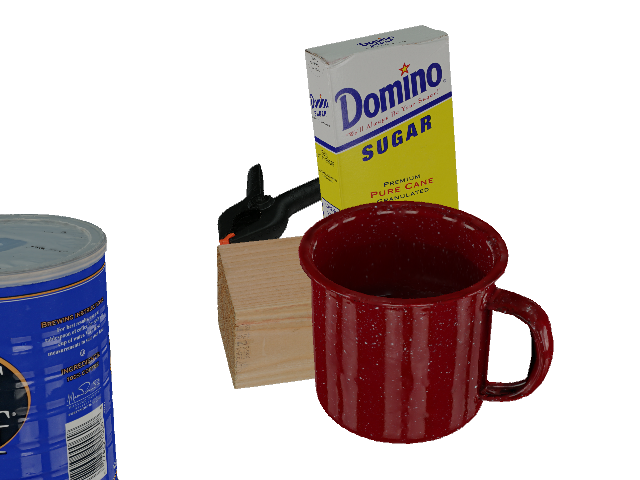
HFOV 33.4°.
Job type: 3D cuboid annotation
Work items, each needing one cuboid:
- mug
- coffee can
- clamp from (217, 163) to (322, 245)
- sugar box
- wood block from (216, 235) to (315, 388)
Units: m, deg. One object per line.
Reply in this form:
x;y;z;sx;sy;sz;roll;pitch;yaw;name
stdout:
0.048;0.040;0.487;0.117;0.081;0.093;11;31;22;mug
-0.157;0.067;0.540;0.103;0.140;0.103;0;17;0;coffee can
-0.053;-0.035;1.208;0.120;0.039;0.171;-2;36;26;clamp
0.047;-0.053;0.743;0.093;0.176;0.048;-16;27;-19;sugar box
0.020;0.053;0.909;0.206;0.090;0.091;-6;38;-13;wood block
